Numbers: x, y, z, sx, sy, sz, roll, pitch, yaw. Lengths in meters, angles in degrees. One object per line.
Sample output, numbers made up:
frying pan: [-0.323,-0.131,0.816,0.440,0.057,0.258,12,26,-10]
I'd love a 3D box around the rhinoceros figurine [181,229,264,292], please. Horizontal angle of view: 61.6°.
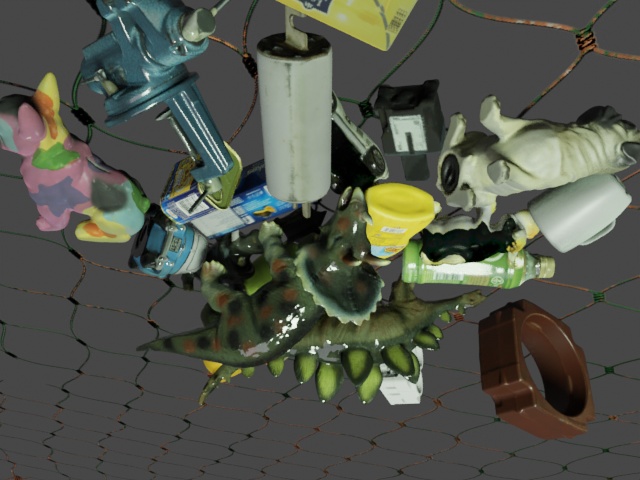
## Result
rhinoceros figurine: [-0.151,0.033,0.861,0.073,0.112,0.190,18,156,-38]

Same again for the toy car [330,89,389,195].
toy car: [0.013,-0.128,0.670,0.073,0.056,0.201,-25,132,26]

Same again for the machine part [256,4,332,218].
machine part: [-0.026,-0.127,0.578,0.079,0.079,0.242,4,130,6]

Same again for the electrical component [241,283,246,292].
electrical component: [-0.106,0.089,0.962,0.102,0.045,0.078,22,117,-26]

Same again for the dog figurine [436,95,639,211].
dog figurine: [0.256,-0.093,0.646,0.190,0.121,0.172,0,178,-17]

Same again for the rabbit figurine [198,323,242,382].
rabbit figurine: [-0.176,0.175,1.021,0.122,0.162,0.173,23,123,1]

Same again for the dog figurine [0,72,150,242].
dog figurine: [-0.333,-0.106,0.721,0.192,0.108,0.219,11,138,-1]

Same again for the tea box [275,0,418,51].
tea box: [0.004,-0.253,0.483,0.169,0.098,0.068,21,139,-12]

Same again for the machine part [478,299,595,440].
machine part: [0.363,0.219,0.912,0.201,0.201,0.087,30,138,-25]

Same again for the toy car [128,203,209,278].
toy car: [-0.221,0.007,0.813,0.103,0.109,0.162,20,171,-29]

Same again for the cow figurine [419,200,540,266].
cow figurine: [0.223,-0.005,0.748,0.167,0.098,0.068,-2,134,12]

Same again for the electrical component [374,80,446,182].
electrical component: [0.114,-0.129,0.647,0.075,0.048,0.119,-2,140,25]

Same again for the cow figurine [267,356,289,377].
cow figurine: [-0.038,0.156,0.924,0.195,0.127,0.085,-7,134,-18]

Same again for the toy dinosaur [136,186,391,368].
toy dinosaur: [-0.072,0.095,0.726,0.405,0.192,0.131,-41,132,7]

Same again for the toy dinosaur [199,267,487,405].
toy dinosaur: [0.046,0.143,0.827,0.472,0.199,0.105,-10,142,-10]

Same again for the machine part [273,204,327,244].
machine part: [-0.002,-0.003,0.839,0.084,0.039,0.138,-29,127,30]

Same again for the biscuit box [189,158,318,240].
biscuit box: [-0.094,-0.065,0.759,0.203,0.063,0.059,-18,133,28]

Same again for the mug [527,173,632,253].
mug: [0.347,-0.038,0.699,0.109,0.081,0.107,35,125,-22]

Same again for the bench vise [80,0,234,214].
bench vise: [-0.160,-0.159,0.596,0.224,0.129,0.240,-10,120,33]
